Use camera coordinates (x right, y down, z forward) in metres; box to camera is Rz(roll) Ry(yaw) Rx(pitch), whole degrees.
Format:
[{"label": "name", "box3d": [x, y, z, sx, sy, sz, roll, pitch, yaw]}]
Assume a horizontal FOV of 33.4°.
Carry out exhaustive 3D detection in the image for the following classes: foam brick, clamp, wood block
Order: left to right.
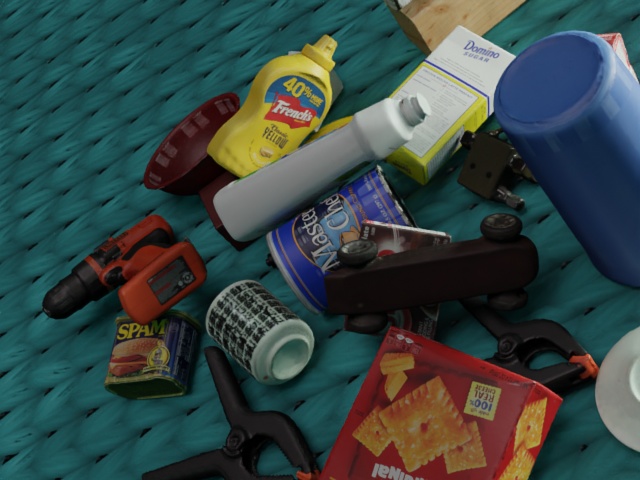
[{"label": "foam brick", "box3d": [-0.101, -0.036, 1.274, 0.051, 0.053, 0.078, -35, 45, 6]}, {"label": "clamp", "box3d": [-0.079, 0.201, 1.096, 0.210, 0.036, 0.164, 9, 73, 36]}, {"label": "wood block", "box3d": [0.186, -0.314, 1.263, 0.206, 0.090, 0.091, -39, 46, 3]}, {"label": "clamp", "box3d": [0.172, 0.116, 1.000, 0.172, 0.039, 0.120, 14, 73, 46]}]

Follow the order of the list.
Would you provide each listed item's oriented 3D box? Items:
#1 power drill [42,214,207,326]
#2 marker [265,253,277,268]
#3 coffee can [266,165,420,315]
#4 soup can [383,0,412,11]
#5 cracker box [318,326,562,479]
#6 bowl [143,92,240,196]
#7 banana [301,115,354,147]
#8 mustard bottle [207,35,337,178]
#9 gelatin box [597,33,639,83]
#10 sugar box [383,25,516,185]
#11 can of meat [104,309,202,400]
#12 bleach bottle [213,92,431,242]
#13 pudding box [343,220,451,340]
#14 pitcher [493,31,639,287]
[{"label": "power drill", "box3d": [-0.226, 0.043, 1.241, 0.184, 0.057, 0.188, -40, 27, -18]}, {"label": "marker", "box3d": [-0.008, 0.001, 1.210, 0.121, 0.020, 0.020, -26, 48, 15]}, {"label": "coffee can", "box3d": [0.029, 0.001, 1.129, 0.140, 0.102, 0.103, -32, 47, 9]}, {"label": "soup can", "box3d": [0.105, -0.318, 1.208, 0.102, 0.068, 0.069, -41, 46, 2]}, {"label": "cracker box", "box3d": [0.092, 0.201, 0.944, 0.164, 0.072, 0.213, 20, 81, 41]}, {"label": "bowl", "box3d": [-0.144, -0.108, 1.333, 0.162, 0.055, 0.162, -33, 30, 22]}, {"label": "banana", "box3d": [0.048, -0.115, 1.249, 0.198, 0.037, 0.069, -15, 74, 26]}, {"label": "mustard bottle", "box3d": [-0.042, -0.154, 1.238, 0.192, 0.096, 0.058, -55, 33, 7]}, {"label": "gelatin box", "box3d": [0.282, -0.175, 1.101, 0.073, 0.089, 0.030, 3, 60, 34]}, {"label": "sugar box", "box3d": [0.135, -0.151, 1.181, 0.093, 0.048, 0.176, 36, 69, 26]}, {"label": "can of meat", "box3d": [-0.191, 0.132, 1.209, 0.102, 0.057, 0.084, -10, 57, 28]}, {"label": "bleach bottle", "box3d": [0.009, -0.084, 1.137, 0.251, 0.102, 0.068, -29, 91, 25]}, {"label": "pudding box", "box3d": [0.075, 0.042, 1.056, 0.090, 0.039, 0.113, 9, 93, 0]}, {"label": "pitcher", "box3d": [0.249, -0.077, 0.947, 0.149, 0.242, 0.145, 8, 65, 44]}]
